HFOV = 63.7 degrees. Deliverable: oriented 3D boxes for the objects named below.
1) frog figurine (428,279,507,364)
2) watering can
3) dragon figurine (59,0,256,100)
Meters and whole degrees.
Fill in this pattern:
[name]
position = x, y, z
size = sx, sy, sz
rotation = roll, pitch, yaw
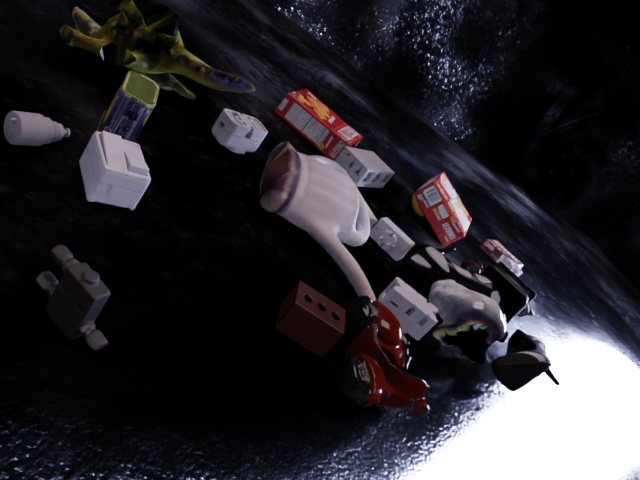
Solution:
[frog figurine]
position = 0.266, 0.123, 0.943
size = 0.137, 0.120, 0.163
rotation = 16, 39, -4
[watering can]
position = 0.003, -0.045, 0.896
size = 0.223, 0.102, 0.356
rotation = 24, 37, -27
[dragon figurine]
position = -0.279, -0.313, 0.902
size = 0.411, 0.122, 0.242
rotation = 29, 0, 4
